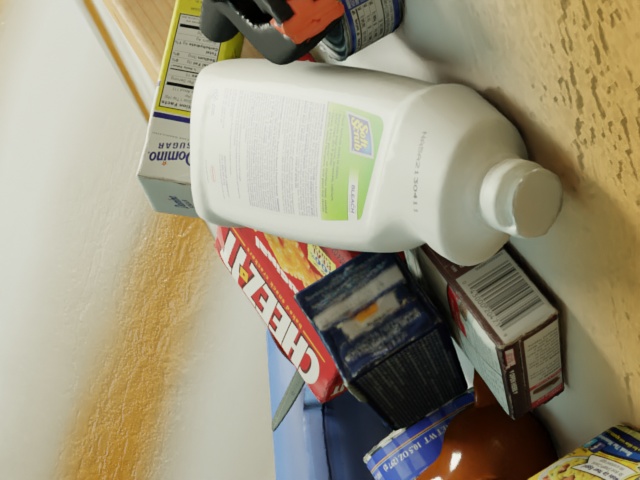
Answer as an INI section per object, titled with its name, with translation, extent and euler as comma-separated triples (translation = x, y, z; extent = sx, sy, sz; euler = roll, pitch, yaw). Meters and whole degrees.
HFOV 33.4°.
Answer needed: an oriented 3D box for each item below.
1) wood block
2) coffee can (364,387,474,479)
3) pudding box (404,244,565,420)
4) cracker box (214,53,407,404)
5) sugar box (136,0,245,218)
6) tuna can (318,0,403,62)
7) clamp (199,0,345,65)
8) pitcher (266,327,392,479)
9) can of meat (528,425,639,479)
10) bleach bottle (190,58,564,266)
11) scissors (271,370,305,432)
[wood block]
translation = -0.103, -0.166, 0.851
extent = 0.206, 0.090, 0.091
euler = 56, 172, 22
[coffee can]
translation = 0.111, 0.190, 0.760
extent = 0.140, 0.102, 0.103
euler = 58, 172, 18
[pudding box]
translation = 0.086, 0.031, 0.583
extent = 0.113, 0.039, 0.090
euler = 57, 175, 36
[cracker box]
translation = -0.005, 0.001, 0.750
extent = 0.164, 0.072, 0.214
euler = 55, 157, 20
[sugar box]
translation = -0.081, -0.110, 0.724
extent = 0.093, 0.048, 0.176
euler = 98, 180, -78
[tuna can]
translation = 0.005, -0.132, 0.517
extent = 0.086, 0.033, 0.086
euler = 58, 172, 13
[clamp]
translation = -0.046, -0.136, 0.544
extent = 0.210, 0.036, 0.164
euler = 47, 170, 43
[pitcher]
translation = 0.011, 0.191, 1.050
extent = 0.149, 0.144, 0.243
euler = -29, 64, 52
[can of meat]
translation = 0.134, 0.136, 0.497
extent = 0.057, 0.084, 0.102
euler = 61, 172, -11
[bleach bottle]
translation = 0.019, -0.033, 0.527
extent = 0.251, 0.067, 0.102
euler = 22, 116, 55
[scissors]
translation = -0.013, 0.082, 0.957
extent = 0.202, 0.016, 0.096
euler = -47, 68, 34
